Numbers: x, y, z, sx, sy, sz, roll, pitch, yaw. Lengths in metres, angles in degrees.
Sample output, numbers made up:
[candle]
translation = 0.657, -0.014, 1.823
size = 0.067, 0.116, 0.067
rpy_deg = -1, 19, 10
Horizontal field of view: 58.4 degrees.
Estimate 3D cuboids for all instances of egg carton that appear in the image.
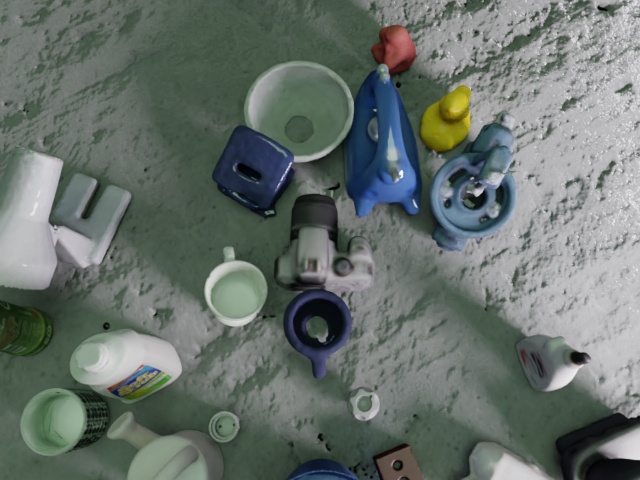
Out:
[egg carton]
translation = 0.255, 0.343, 0.756
size = 0.150, 0.069, 0.107
rpy_deg = 29, 76, 7

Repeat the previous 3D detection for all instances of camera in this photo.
[camera]
translation = 0.008, 0.003, 0.827
size = 0.143, 0.101, 0.137
rpy_deg = 2, 75, -1

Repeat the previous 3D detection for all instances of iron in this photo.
[iron]
translation = 0.094, -0.171, 0.855
size = 0.118, 0.141, 0.258
rpy_deg = -4, 75, -2

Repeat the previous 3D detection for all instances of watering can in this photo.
[watering can]
translation = -0.188, 0.286, 0.698
size = 0.172, 0.194, 0.101
rpy_deg = 23, 76, 5

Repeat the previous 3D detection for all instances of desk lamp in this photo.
[desk lamp]
translation = -0.372, -0.024, 0.769
size = 0.118, 0.213, 0.203
rpy_deg = 19, 75, 4

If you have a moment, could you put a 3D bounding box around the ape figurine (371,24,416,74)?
[ape figurine]
translation = 0.120, -0.313, 0.920
size = 0.076, 0.092, 0.078
rpy_deg = 18, 75, 4

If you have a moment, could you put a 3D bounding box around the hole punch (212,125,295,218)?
[hole punch]
translation = -0.098, -0.101, 0.859
size = 0.108, 0.091, 0.101
rpy_deg = 30, 76, 7

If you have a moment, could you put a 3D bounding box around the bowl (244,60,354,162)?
[bowl]
translation = -0.032, -0.189, 0.892
size = 0.167, 0.075, 0.167
rpy_deg = 0, 75, -1

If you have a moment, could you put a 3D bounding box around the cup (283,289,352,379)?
[cup]
translation = -0.003, 0.133, 0.795
size = 0.091, 0.095, 0.118
rpy_deg = -3, 75, -2

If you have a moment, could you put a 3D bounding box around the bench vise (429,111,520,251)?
[bench vise]
translation = 0.220, -0.102, 0.799
size = 0.121, 0.220, 0.207
rpy_deg = 8, 75, 1

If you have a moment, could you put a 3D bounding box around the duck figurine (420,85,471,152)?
[duck figurine]
translation = 0.202, -0.195, 0.893
size = 0.077, 0.086, 0.105
rpy_deg = 31, 76, 7

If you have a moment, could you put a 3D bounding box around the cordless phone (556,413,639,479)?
[cordless phone]
translation = 0.394, 0.279, 0.716
size = 0.147, 0.185, 0.094
rpy_deg = -25, 76, -7

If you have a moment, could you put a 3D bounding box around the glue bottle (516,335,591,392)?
[glue bottle]
translation = 0.311, 0.159, 0.754
size = 0.037, 0.173, 0.078
rpy_deg = -20, 76, -6
